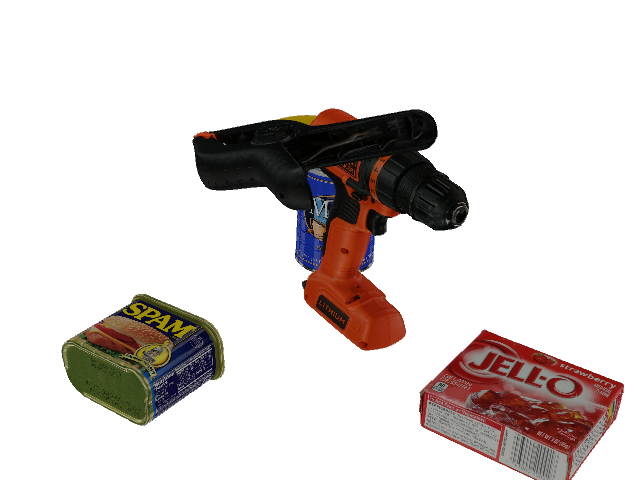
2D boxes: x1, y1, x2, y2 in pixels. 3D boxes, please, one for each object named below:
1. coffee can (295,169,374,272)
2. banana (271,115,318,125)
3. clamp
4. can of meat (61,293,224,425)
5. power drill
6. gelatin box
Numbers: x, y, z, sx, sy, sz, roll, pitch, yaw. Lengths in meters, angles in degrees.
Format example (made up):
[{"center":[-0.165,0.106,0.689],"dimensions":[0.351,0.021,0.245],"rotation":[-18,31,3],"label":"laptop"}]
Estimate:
[{"center":[0.021,-0.041,1.342],"dimensions":[0.103,0.140,0.103],"rotation":[2,27,-1],"label":"coffee can"},{"center":[-0.022,-0.100,1.103],"dimensions":[0.197,0.037,0.070],"rotation":[-7,49,-43],"label":"banana"},{"center":[-0.027,-0.049,0.652],"dimensions":[0.172,0.039,0.120],"rotation":[-1,17,40],"label":"clamp"},{"center":[-0.142,0.094,0.852],"dimensions":[0.102,0.057,0.083],"rotation":[19,34,32],"label":"can of meat"},{"center":[0.049,-0.002,0.921],"dimensions":[0.057,0.188,0.185],"rotation":[-13,35,-33],"label":"power drill"},{"center":[0.110,0.090,0.587],"dimensions":[0.089,0.030,0.073],"rotation":[22,35,29],"label":"gelatin box"}]
